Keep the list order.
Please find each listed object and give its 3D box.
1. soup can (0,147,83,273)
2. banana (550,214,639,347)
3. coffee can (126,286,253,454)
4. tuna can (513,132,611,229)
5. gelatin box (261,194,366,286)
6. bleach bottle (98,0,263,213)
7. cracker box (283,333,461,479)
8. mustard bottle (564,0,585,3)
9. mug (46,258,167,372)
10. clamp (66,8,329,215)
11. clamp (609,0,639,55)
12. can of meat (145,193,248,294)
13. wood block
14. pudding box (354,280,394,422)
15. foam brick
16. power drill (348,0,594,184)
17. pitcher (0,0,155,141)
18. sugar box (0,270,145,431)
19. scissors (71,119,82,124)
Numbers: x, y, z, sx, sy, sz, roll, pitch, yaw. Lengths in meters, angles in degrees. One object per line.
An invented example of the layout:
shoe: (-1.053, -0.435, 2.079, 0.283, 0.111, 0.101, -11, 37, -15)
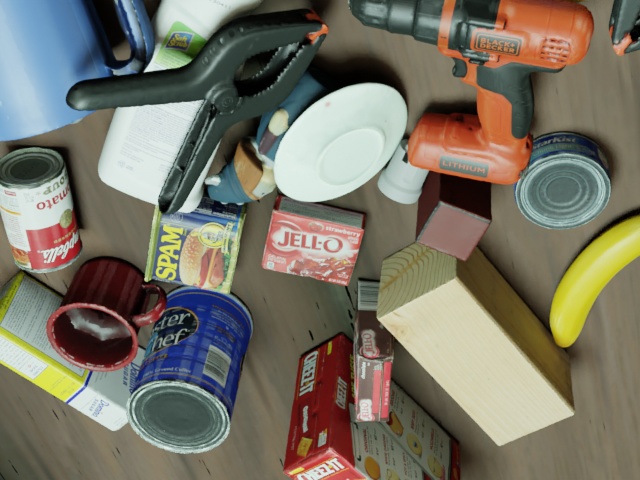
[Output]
soup can: (-0.268, -0.029, 1.017, 0.068, 0.068, 0.102, 3, 128, 6)
banana: (0.270, 0.033, 1.009, 0.069, 0.037, 0.198, 30, 126, -14)
coffee can: (-0.128, 0.128, 1.075, 0.103, 0.140, 0.103, 4, 129, 5)
tuna can: (0.215, -0.052, 0.952, 0.086, 0.033, 0.086, 4, 129, 5)
gelatin box: (-0.007, 0.001, 1.027, 0.089, 0.030, 0.073, 12, 129, -2)
bleach bottle: (-0.106, -0.143, 0.908, 0.102, 0.068, 0.251, 20, 125, -16)
cracker box: (0.060, 0.227, 1.112, 0.072, 0.164, 0.213, -33, 117, 26)
mustard bottle: (0.191, -0.235, 0.794, 0.096, 0.058, 0.192, 26, 127, -11)
mug: (-0.209, 0.070, 1.078, 0.117, 0.081, 0.093, -13, 125, 18)
clamp: (-0.083, -0.113, 0.870, 0.210, 0.036, 0.164, -31, 143, -6)
clamp: (0.280, -0.213, 0.811, 0.120, 0.039, 0.172, 40, 123, -20)
can of meat: (-0.119, 0.000, 1.027, 0.084, 0.057, 0.102, 12, 130, -5)
wood block: (0.154, 0.095, 1.041, 0.091, 0.090, 0.206, -30, 118, 27)
pudding box: (0.052, 0.109, 1.051, 0.039, 0.113, 0.090, 3, 128, 2)
foam brick: (0.120, -0.031, 0.954, 0.053, 0.078, 0.051, 21, 130, -7)
power drill: (0.112, -0.129, 0.856, 0.184, 0.057, 0.188, 13, 148, 10)
pitcher: (-0.241, -0.211, 0.828, 0.149, 0.145, 0.243, -29, 123, -24)
sugar box: (-0.264, 0.117, 1.116, 0.176, 0.093, 0.048, 39, 124, -21)
scissors: (-0.292, -0.170, 0.939, 0.096, 0.016, 0.201, -32, 118, 23)
